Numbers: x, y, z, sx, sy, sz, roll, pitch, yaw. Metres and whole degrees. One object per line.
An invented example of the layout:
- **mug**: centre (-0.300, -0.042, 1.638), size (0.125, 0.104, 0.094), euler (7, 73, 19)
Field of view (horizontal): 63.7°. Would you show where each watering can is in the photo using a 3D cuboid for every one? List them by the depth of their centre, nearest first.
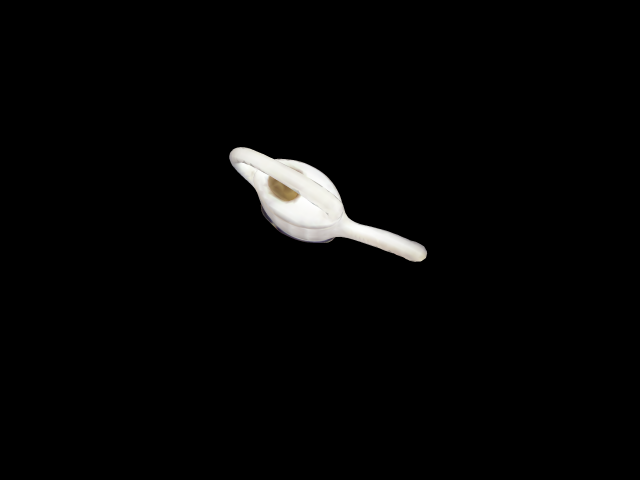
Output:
- **watering can**: centre (0.003, -0.043, 0.850), size (0.349, 0.105, 0.222), euler (31, -9, 7)
